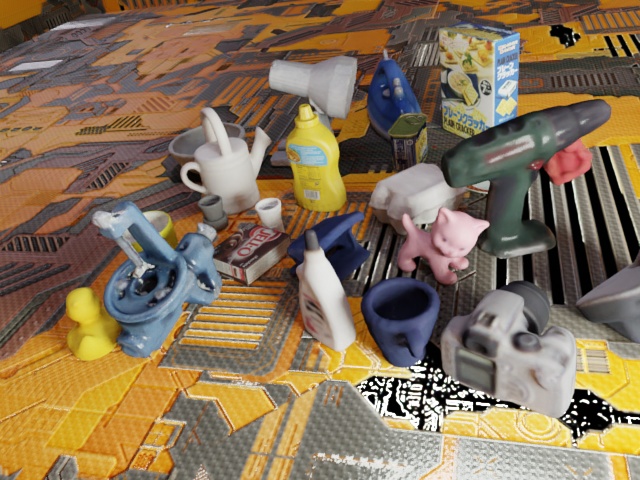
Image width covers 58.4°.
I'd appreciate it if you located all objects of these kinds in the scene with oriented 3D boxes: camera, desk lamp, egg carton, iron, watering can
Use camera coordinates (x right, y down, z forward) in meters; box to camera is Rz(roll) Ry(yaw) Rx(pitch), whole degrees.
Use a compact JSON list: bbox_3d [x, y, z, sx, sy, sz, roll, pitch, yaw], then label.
[{"bbox_3d":[0.226,0.104,0.651,0.142,0.101,0.137,17,42,35],"label":"camera"},{"bbox_3d":[-0.015,-0.264,1.160,0.203,0.214,0.118,-1,35,14],"label":"desk lamp"},{"bbox_3d":[0.162,-0.072,0.958,0.150,0.069,0.107,-26,37,-22],"label":"egg carton"},{"bbox_3d":[0.164,-0.318,1.256,0.118,0.142,0.258,-10,34,2],"label":"iron"},{"bbox_3d":[-0.175,-0.157,1.064,0.100,0.194,0.173,20,45,38],"label":"watering can"}]

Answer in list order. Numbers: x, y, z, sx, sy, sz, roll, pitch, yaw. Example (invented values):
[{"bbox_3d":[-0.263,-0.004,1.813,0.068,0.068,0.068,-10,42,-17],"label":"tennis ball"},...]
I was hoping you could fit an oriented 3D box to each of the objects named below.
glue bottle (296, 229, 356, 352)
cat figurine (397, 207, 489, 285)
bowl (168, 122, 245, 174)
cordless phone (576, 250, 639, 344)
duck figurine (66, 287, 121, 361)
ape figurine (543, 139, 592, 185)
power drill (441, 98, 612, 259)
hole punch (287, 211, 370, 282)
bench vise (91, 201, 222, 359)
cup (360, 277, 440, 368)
[{"bbox_3d":[0.000,0.058,0.716,0.037,0.173,0.077,-35,40,-31],"label":"glue bottle"},{"bbox_3d":[0.170,-0.005,0.812,0.127,0.118,0.067,17,42,35],"label":"cat figurine"},{"bbox_3d":[-0.235,-0.188,1.234,0.167,0.075,0.167,-7,34,5],"label":"bowl"},{"bbox_3d":[0.380,0.012,0.667,0.148,0.185,0.093,-28,37,-24],"label":"cordless phone"},{"bbox_3d":[-0.328,0.111,0.809,0.077,0.086,0.104,-16,34,-8],"label":"duck figurine"},{"bbox_3d":[0.425,-0.151,0.980,0.077,0.092,0.076,4,36,21],"label":"ape figurine"},{"bbox_3d":[0.289,-0.083,0.813,0.229,0.209,0.075,-11,34,-1],"label":"power drill"},{"bbox_3d":[0.008,0.003,0.870,0.100,0.091,0.109,19,44,37],"label":"hole punch"},{"bbox_3d":[-0.231,0.023,0.790,0.121,0.220,0.207,-2,35,13],"label":"bench vise"},{"bbox_3d":[0.101,0.113,0.677,0.091,0.095,0.117,-13,34,-3],"label":"cup"}]
